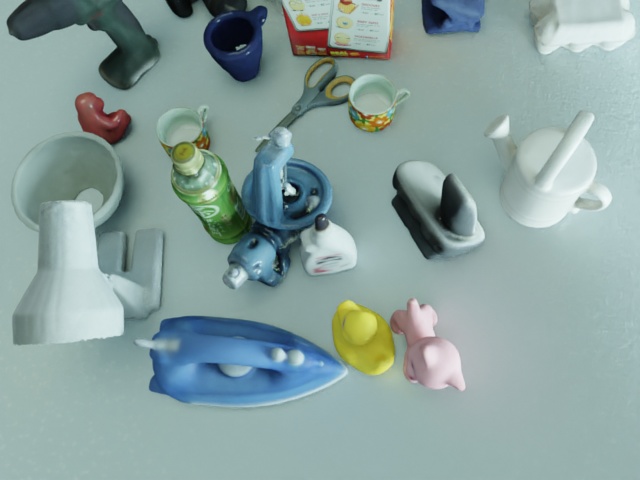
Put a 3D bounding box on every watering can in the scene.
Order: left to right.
[{"bbox_3d":[0.293,-0.098,0.740,0.172,0.194,0.101,14,72,10],"label":"watering can"}]

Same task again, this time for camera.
[{"bbox_3d":[-0.192,-0.432,0.957,0.143,0.101,0.136,-28,70,-5],"label":"camera"}]

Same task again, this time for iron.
[{"bbox_3d":[-0.097,0.146,0.717,0.258,0.141,0.118,2,70,6],"label":"iron"}]

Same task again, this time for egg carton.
[{"bbox_3d":[0.402,-0.344,0.885,0.150,0.069,0.107,-3,70,4],"label":"egg carton"}]

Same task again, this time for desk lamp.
[{"bbox_3d":[-0.292,0.049,0.732,0.118,0.214,0.203,-5,70,4],"label":"desk lamp"}]

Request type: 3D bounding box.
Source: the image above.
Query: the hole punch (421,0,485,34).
[{"bbox_3d":[0.215,-0.397,0.911,0.101,0.091,0.108,-2,70,5],"label":"hole punch"}]

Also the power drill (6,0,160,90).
[{"bbox_3d":[-0.336,-0.332,0.877,0.075,0.208,0.230,35,77,16],"label":"power drill"}]

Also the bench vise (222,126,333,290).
[{"bbox_3d":[-0.054,-0.035,0.737,0.121,0.220,0.207,10,71,9],"label":"bench vise"}]

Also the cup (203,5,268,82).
[{"bbox_3d":[-0.120,-0.307,0.908,0.091,0.095,0.118,37,78,17],"label":"cup"}]

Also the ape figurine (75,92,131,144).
[{"bbox_3d":[-0.346,-0.195,0.891,0.077,0.092,0.076,28,75,15],"label":"ape figurine"}]

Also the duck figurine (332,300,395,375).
[{"bbox_3d":[0.055,0.122,0.741,0.077,0.086,0.104,-32,70,-6],"label":"duck figurine"}]

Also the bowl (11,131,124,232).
[{"bbox_3d":[-0.364,-0.074,0.858,0.167,0.075,0.167,-2,70,5],"label":"bowl"}]

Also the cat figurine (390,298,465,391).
[{"bbox_3d":[0.132,0.133,0.713,0.067,0.118,0.127,-16,69,0],"label":"cat figurine"}]

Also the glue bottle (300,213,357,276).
[{"bbox_3d":[0.007,0.003,0.742,0.078,0.173,0.037,-15,69,0],"label":"glue bottle"}]

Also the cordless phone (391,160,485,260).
[{"bbox_3d":[0.157,-0.062,0.745,0.094,0.185,0.147,-32,70,-6],"label":"cordless phone"}]
